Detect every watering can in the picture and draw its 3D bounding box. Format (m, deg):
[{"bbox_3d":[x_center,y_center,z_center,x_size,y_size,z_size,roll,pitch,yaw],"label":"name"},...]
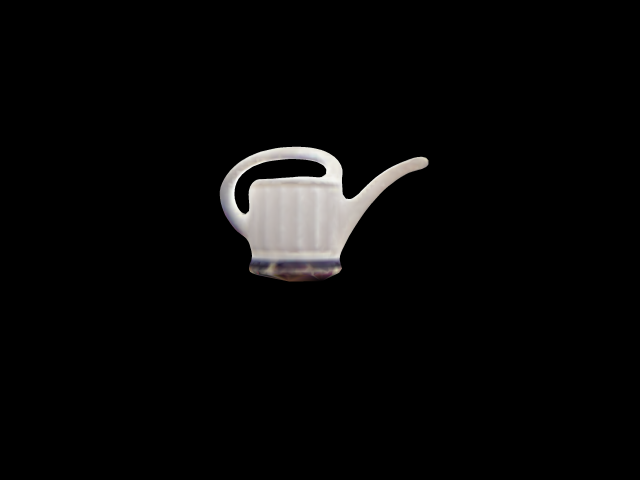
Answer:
[{"bbox_3d":[0.003,-0.043,0.850,0.347,0.224,0.104,0,1,7],"label":"watering can"}]
